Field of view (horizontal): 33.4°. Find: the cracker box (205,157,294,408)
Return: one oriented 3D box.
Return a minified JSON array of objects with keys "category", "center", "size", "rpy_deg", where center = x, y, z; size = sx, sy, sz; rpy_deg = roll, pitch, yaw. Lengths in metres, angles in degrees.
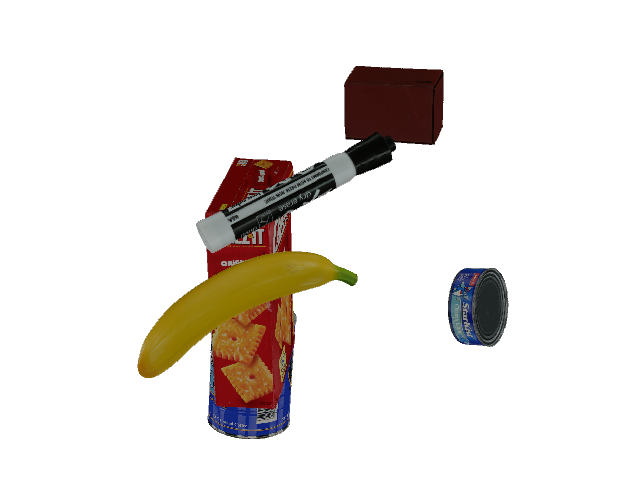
[{"category":"cracker box","center":[-0.067,0.041,1.105],"size":[0.072,0.214,0.164],"rpy_deg":[2,24,5]}]

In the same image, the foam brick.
[{"category":"foam brick","center":[0.062,-0.115,0.901],"size":[0.078,0.051,0.053],"rpy_deg":[5,26,14]}]

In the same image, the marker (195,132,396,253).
[{"category":"marker","center":[-0.012,-0.028,0.593],"size":[0.121,0.020,0.020],"rpy_deg":[-28,6,-12]}]

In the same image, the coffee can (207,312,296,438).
[{"category":"coffee can","center":[-0.084,0.155,1.295],"size":[0.103,0.140,0.103],"rpy_deg":[3,17,-1]}]

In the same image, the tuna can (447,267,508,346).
[{"category":"tuna can","center":[0.172,0.072,1.163],"size":[0.034,0.086,0.086],"rpy_deg":[1,0,34]}]

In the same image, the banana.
[{"category":"banana","center":[-0.070,0.053,0.853],"size":[0.198,0.069,0.037],"rpy_deg":[-23,34,7]}]
